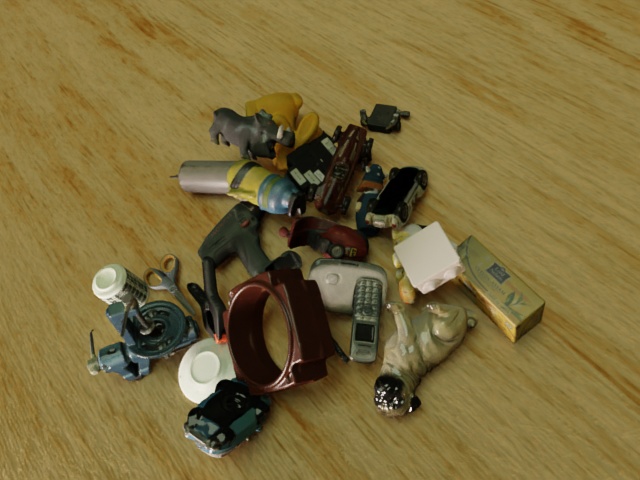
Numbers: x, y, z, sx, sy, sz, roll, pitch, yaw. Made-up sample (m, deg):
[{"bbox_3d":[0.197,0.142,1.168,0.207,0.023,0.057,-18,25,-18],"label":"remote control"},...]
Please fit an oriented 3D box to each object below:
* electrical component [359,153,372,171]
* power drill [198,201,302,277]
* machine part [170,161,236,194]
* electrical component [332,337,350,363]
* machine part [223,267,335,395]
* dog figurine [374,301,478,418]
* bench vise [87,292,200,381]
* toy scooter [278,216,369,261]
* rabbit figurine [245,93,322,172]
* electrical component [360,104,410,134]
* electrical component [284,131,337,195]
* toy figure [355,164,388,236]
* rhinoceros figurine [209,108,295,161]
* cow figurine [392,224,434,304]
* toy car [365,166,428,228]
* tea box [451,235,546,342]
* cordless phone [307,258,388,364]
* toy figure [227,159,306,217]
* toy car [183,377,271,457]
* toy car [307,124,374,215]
[{"bbox_3d":[0.081,-0.191,1.187,0.063,0.021,0.094,-10,61,13],"label":"electrical component"},{"bbox_3d":[-0.130,-0.002,1.123,0.232,0.085,0.207,-41,63,-10],"label":"power drill"},{"bbox_3d":[-0.234,-0.144,1.234,0.243,0.079,0.079,3,64,19],"label":"machine part"},{"bbox_3d":[0.001,0.185,0.985,0.048,0.074,0.119,-37,61,-3],"label":"electrical component"},{"bbox_3d":[-0.081,0.162,0.946,0.201,0.087,0.201,-27,71,41],"label":"machine part"},{"bbox_3d":[0.179,0.205,0.913,0.173,0.121,0.190,-3,76,21],"label":"dog figurine"},{"bbox_3d":[-0.352,0.175,1.020,0.224,0.240,0.129,-10,55,-5],"label":"bench vise"},{"bbox_3d":[-0.002,-0.003,1.045,0.184,0.135,0.075,25,106,34],"label":"toy scooter"},{"bbox_3d":[-0.076,-0.241,1.230,0.162,0.121,0.173,-13,74,1],"label":"rabbit figurine"},{"bbox_3d":[0.140,-0.271,1.196,0.102,0.045,0.078,21,72,26],"label":"electrical component"},{"bbox_3d":[-0.009,-0.152,1.155,0.134,0.058,0.115,-35,76,-8],"label":"electrical component"},{"bbox_3d":[0.103,-0.085,1.099,0.058,0.064,0.154,-9,61,30],"label":"toy figure"},{"bbox_3d":[-0.145,-0.228,1.156,0.190,0.073,0.112,20,98,14],"label":"rhinoceros figurine"},{"bbox_3d":[0.183,0.043,0.995,0.098,0.068,0.167,-6,51,7],"label":"cow figurine"},{"bbox_3d":[0.154,-0.084,1.052,0.074,0.056,0.202,9,42,28],"label":"toy car"},{"bbox_3d":[0.299,0.083,0.926,0.068,0.098,0.170,-40,60,-4],"label":"tea box"},{"bbox_3d":[0.044,0.129,0.968,0.147,0.088,0.184,7,61,-1],"label":"cordless phone"},{"bbox_3d":[-0.110,-0.105,1.102,0.180,0.082,0.089,20,84,26],"label":"toy figure"},{"bbox_3d":[-0.164,0.325,0.942,0.109,0.102,0.161,24,29,20],"label":"toy car"},{"bbox_3d":[0.044,-0.147,1.099,0.089,0.053,0.202,23,80,3],"label":"toy car"}]
